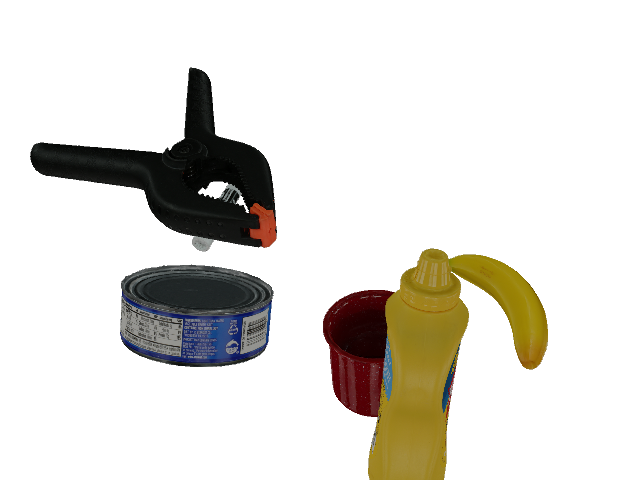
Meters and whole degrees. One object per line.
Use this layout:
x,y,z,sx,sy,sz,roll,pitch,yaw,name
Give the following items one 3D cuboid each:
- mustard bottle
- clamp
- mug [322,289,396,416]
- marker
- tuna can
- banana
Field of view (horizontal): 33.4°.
0.070,0.092,0.757,0.058,0.192,0.096,8,30,7,mustard bottle
-0.097,-0.062,0.811,0.210,0.036,0.164,29,53,33,clamp
0.061,0.101,0.972,0.117,0.081,0.093,-19,42,-17,mug
-0.098,-0.035,1.092,0.020,0.020,0.121,0,41,26,marker
-0.070,0.042,0.605,0.086,0.034,0.086,5,14,-1,tuna can
0.190,0.064,1.110,0.069,0.037,0.198,-33,38,-6,banana
